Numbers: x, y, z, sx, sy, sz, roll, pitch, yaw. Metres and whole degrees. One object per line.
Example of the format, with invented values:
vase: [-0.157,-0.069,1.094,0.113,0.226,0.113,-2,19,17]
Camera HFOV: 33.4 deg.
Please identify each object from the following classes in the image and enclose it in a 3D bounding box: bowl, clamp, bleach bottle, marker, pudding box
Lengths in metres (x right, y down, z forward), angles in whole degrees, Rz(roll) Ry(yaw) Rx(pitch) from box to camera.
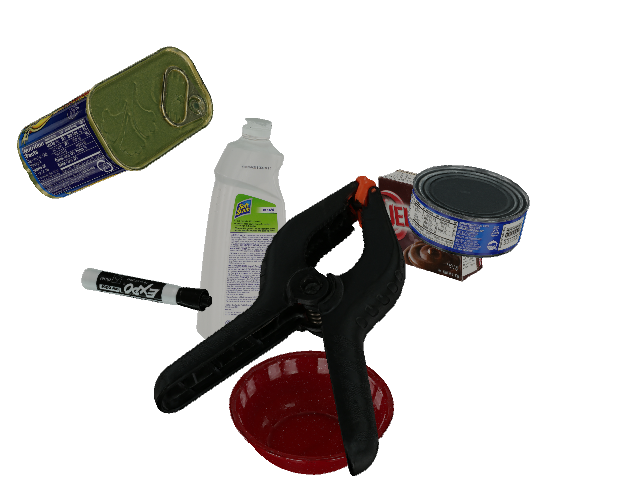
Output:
bowl: [-0.009,0.180,1.057,0.162,0.055,0.162,0,33,0]
clamp: [0.004,0.042,0.563,0.120,0.171,0.039,25,-26,19]
bleach bottle: [-0.077,-0.010,1.189,0.102,0.251,0.068,-1,18,-31]
marker: [-0.148,0.042,0.910,0.121,0.020,0.020,9,3,21]
pudding box: [0.111,-0.017,1.086,0.039,0.090,0.114,-25,29,-39]

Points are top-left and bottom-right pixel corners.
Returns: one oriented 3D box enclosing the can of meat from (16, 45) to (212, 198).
can of meat: [-0.133,-0.074,0.686,0.084,0.057,0.101,-17,18,39]

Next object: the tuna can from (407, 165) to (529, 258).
tuna can: [0.108,-0.022,0.783,0.086,0.034,0.086,6,29,-3]
